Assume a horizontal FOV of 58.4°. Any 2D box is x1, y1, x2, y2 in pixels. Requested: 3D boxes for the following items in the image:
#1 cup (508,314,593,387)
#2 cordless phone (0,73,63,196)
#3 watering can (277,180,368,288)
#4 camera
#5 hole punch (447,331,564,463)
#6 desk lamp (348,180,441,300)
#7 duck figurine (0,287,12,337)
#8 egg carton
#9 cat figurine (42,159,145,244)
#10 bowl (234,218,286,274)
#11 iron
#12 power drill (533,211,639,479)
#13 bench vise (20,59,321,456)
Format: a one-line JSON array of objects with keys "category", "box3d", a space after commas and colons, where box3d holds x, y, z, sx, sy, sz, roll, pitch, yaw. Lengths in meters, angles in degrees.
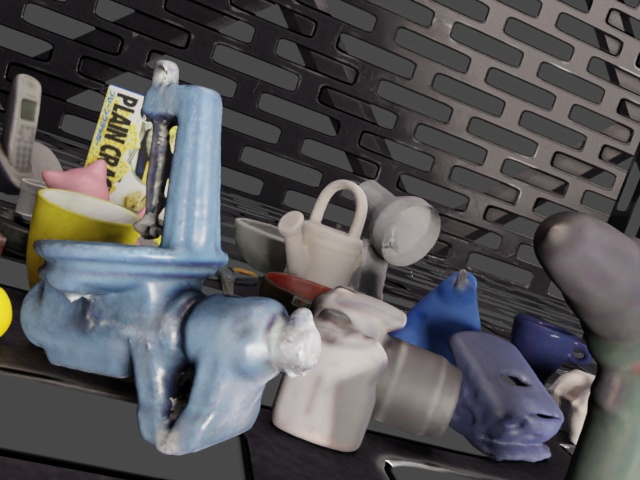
[{"category": "cup", "box3d": [0.316, 0.168, 0.806, 0.092, 0.095, 0.117, 14, 8, -46]}, {"category": "cordless phone", "box3d": [-0.461, -0.164, 0.924, 0.094, 0.185, 0.148, 20, 5, 7]}, {"category": "watering can", "box3d": [0.009, 0.004, 0.845, 0.100, 0.194, 0.173, 21, 6, 21]}, {"category": "camera", "box3d": [0.046, 0.104, 0.465, 0.136, 0.101, 0.143, 20, 5, 7]}, {"category": "hole punch", "box3d": [0.172, 0.146, 0.542, 0.109, 0.091, 0.100, 16, 7, -34]}, {"category": "desk lamp", "box3d": [0.096, 0.006, 1.025, 0.118, 0.213, 0.202, 15, 7, -37]}, {"category": "duck figurine", "box3d": [-0.249, 0.017, 0.380, 0.104, 0.086, 0.078, 20, 6, 12]}, {"category": "egg carton", "box3d": [0.340, 0.205, 0.651, 0.150, 0.069, 0.107, 19, 5, -7]}, {"category": "cat figurine", "box3d": [-0.265, -0.036, 0.681, 0.128, 0.118, 0.067, 18, 5, -11]}, {"category": "bowl", "box3d": [-0.079, 0.021, 0.997, 0.167, 0.075, 0.167, 19, 5, -2]}, {"category": "iron", "box3d": [0.161, 0.098, 0.713, 0.118, 0.141, 0.259, 21, 6, 16]}, {"category": "power drill", "box3d": [0.186, 0.106, 0.366, 0.230, 0.208, 0.075, 16, 6, -32]}, {"category": "bench vise", "box3d": [-0.082, 0.005, 0.373, 0.207, 0.220, 0.122, 20, 5, 7]}]
